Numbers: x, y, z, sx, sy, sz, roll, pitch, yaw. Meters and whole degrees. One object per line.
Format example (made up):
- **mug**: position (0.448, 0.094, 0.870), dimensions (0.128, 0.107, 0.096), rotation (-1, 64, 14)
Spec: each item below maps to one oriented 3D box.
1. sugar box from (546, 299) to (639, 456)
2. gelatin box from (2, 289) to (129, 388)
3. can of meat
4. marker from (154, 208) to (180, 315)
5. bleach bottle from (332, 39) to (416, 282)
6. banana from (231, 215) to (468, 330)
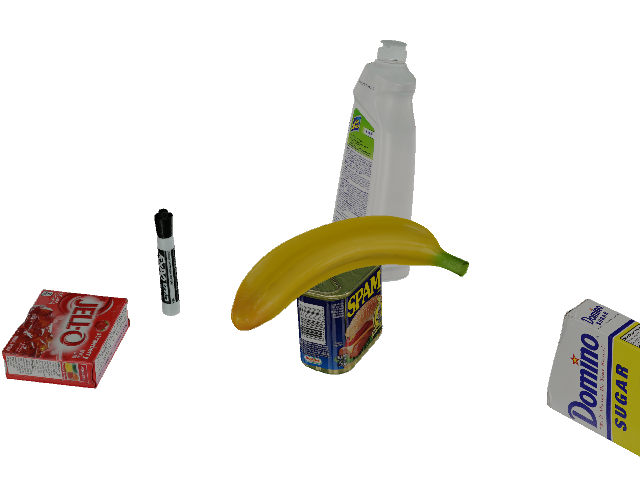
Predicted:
- **sugar box**: position (0.264, 0.124, 0.823), dimensions (0.176, 0.093, 0.048), rotation (25, 34, 33)
- **gelatin box**: position (-0.199, 0.076, 0.843), dimensions (0.073, 0.030, 0.089), rotation (6, 32, 7)
- **can of meat**: position (0.019, 0.063, 0.982), dimensions (0.058, 0.084, 0.101), rotation (11, 29, 26)
- **marker**: position (-0.159, 0.023, 1.106), dimensions (0.020, 0.121, 0.020), rotation (0, 29, 0)
- **bleach bottle**: position (0.066, -0.088, 1.157), dimensions (0.067, 0.251, 0.103), rotation (-6, 24, -31)
- **banana**: position (0.013, 0.015, 0.758), dimensions (0.197, 0.037, 0.070), rotation (-14, 36, -30)
